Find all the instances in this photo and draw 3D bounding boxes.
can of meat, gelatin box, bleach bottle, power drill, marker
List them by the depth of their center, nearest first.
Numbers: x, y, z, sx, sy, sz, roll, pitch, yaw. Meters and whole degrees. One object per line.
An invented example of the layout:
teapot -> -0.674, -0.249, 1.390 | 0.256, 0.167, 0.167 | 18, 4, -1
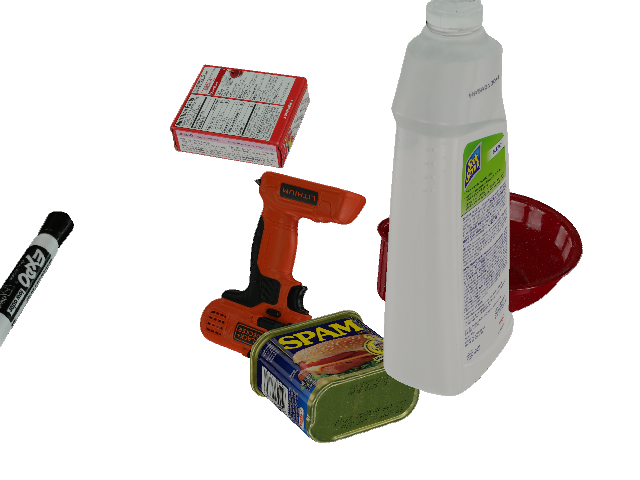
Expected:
bleach bottle -> 0.081, -0.032, 0.646 | 0.068, 0.251, 0.102 | 16, 36, 27
marker -> -0.183, 0.021, 0.667 | 0.020, 0.020, 0.121 | 0, 38, 14
can of meat -> 0.012, 0.101, 0.794 | 0.101, 0.057, 0.084 | -12, 28, -30
gelatin box -> -0.061, -0.096, 0.817 | 0.089, 0.073, 0.030 | 9, -37, 14
power drill -> -0.018, 0.037, 1.033 | 0.185, 0.187, 0.057 | 17, 1, 26

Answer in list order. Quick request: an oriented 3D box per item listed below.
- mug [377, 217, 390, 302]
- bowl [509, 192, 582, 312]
mug -> 0.118, 0.027, 1.190 | 0.117, 0.081, 0.093 | 6, 25, 3
bowl -> 0.142, 0.017, 0.928 | 0.162, 0.055, 0.162 | 1, 33, -1
